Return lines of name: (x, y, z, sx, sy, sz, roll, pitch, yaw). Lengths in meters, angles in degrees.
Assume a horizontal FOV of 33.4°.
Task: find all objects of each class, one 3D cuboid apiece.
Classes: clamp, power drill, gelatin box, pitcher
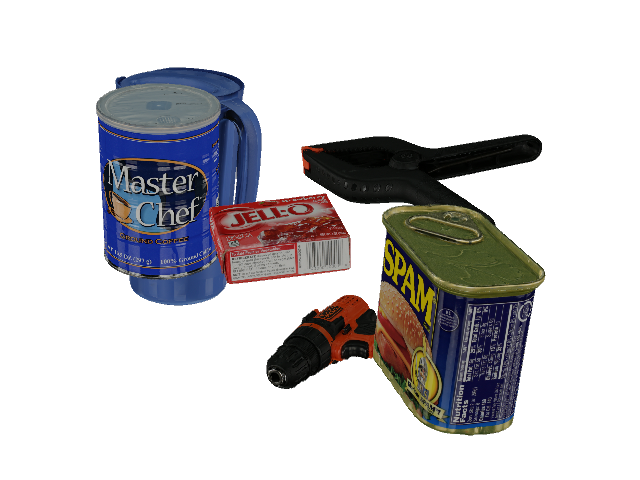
clamp: (0.085, -0.063, 0.943, 0.210, 0.036, 0.164, 13, 35, 28)
power drill: (0.057, 0.117, 1.116, 0.188, 0.057, 0.184, 10, 26, 27)
gelatin box: (-0.030, -0.003, 0.748, 0.089, 0.030, 0.073, -7, 27, -11)
pitcher: (-0.143, -0.055, 1.139, 0.145, 0.243, 0.149, -1, 22, -9)

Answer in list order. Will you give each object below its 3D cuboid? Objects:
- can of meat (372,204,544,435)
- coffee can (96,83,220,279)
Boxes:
can of meat: (0.065, 0.039, 0.545, 0.057, 0.084, 0.102, -3, 24, -17)
coffee can: (-0.138, -0.052, 0.917, 0.103, 0.140, 0.103, 2, 28, -1)
